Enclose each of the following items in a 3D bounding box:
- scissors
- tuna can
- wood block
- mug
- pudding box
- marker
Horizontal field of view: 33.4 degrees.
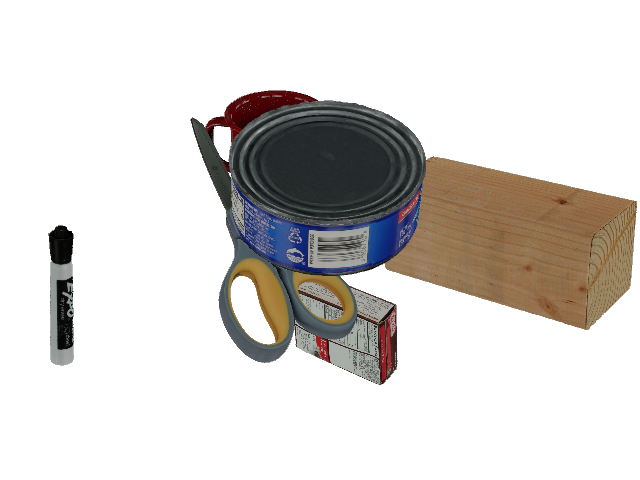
[{"bbox_3d":[-0.032,-0.005,0.693,0.096,0.202,0.016,6,-43,-18],"label":"scissors"},{"bbox_3d":[0.003,-0.024,0.472,0.086,0.034,0.086,1,42,-1],"label":"tuna can"},{"bbox_3d":[0.166,-0.004,0.962,0.206,0.090,0.090,17,32,35],"label":"wood block"},{"bbox_3d":[-0.052,-0.082,0.980,0.117,0.081,0.093,8,35,10],"label":"mug"},{"bbox_3d":[0.025,0.089,1.107,0.114,0.090,0.039,20,44,27],"label":"pudding box"},{"bbox_3d":[-0.206,0.044,0.850,0.020,0.121,0.020,5,26,-3],"label":"marker"}]
